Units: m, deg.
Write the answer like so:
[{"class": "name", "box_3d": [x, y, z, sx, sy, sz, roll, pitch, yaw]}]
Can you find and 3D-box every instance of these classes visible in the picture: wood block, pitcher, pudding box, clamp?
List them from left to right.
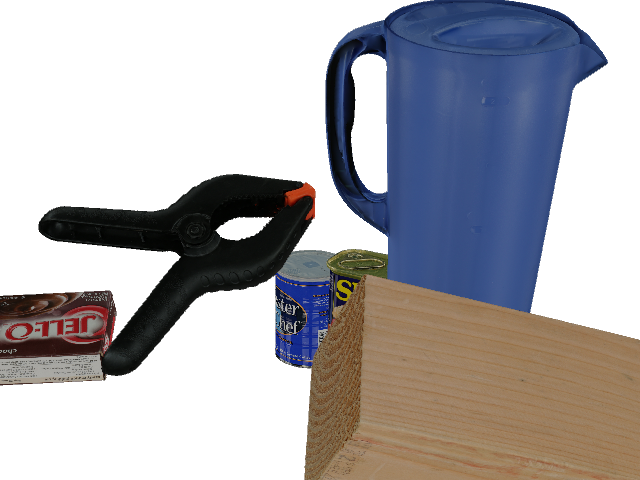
[{"class": "pudding box", "box_3d": [-0.244, 0.087, 0.955, 0.113, 0.039, 0.090, -4, 33, -2]}, {"class": "clamp", "box_3d": [-0.087, -0.002, 0.665, 0.171, 0.120, 0.039, -30, -20, -22]}, {"class": "pitcher", "box_3d": [0.096, -0.045, 0.767, 0.144, 0.243, 0.149, -18, 34, -33]}, {"class": "wood block", "box_3d": [0.103, 0.099, 0.569, 0.206, 0.091, 0.090, 14, -40, -12]}]

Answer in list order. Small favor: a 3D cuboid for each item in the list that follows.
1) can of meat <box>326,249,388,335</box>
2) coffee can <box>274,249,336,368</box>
[{"class": "can of meat", "box_3d": [0.055, 0.061, 0.926, 0.102, 0.084, 0.057, 12, 21, 25]}, {"class": "coffee can", "box_3d": [-0.014, 0.097, 1.524, 0.103, 0.140, 0.103, 1, 21, 0]}]
